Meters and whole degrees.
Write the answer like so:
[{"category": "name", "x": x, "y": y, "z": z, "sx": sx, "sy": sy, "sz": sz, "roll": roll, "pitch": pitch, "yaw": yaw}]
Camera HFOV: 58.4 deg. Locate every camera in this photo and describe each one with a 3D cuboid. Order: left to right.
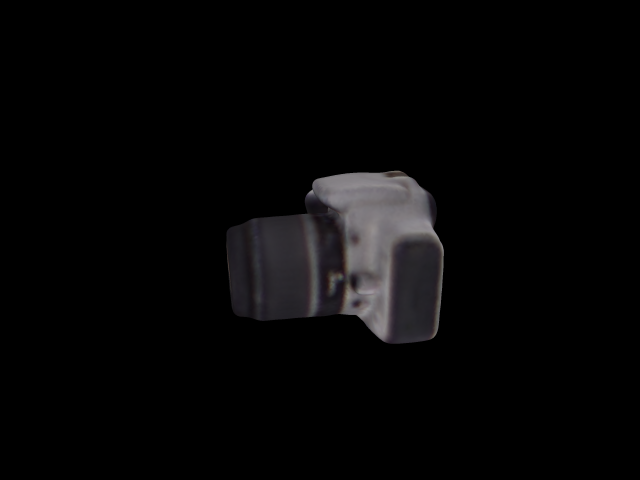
[{"category": "camera", "x": 0.004, "y": 0.001, "z": 0.400, "sx": 0.137, "sy": 0.101, "sz": 0.143, "roll": -4, "pitch": 19, "yaw": -11}]
